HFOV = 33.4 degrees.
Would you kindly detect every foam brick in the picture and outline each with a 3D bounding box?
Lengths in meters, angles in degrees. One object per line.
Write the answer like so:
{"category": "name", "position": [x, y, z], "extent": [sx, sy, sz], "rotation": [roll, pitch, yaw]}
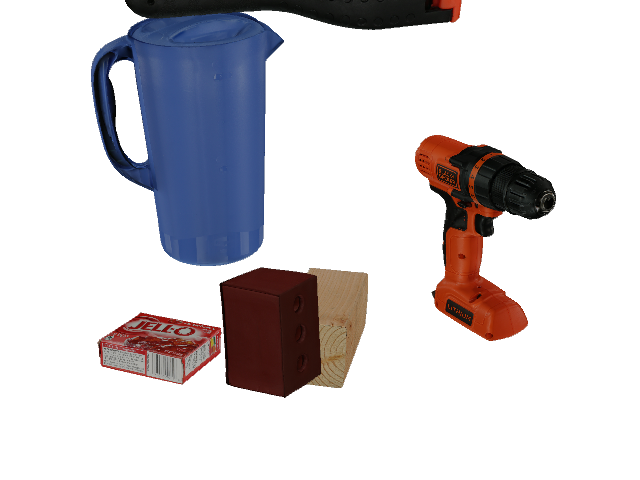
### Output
{"category": "foam brick", "position": [-0.035, 0.064, 0.764], "extent": [0.051, 0.078, 0.052], "rotation": [6, 17, 32]}

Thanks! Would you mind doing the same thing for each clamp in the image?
{"category": "clamp", "position": [-0.014, -0.135, 0.555], "extent": [0.172, 0.039, 0.120], "rotation": [12, 41, 16]}

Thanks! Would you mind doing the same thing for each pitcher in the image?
{"category": "pitcher", "position": [-0.126, -0.100, 1.068], "extent": [0.149, 0.243, 0.144], "rotation": [13, 29, 26]}

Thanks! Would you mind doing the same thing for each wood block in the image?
{"category": "wood block", "position": [0.007, 0.117, 1.484], "extent": [0.091, 0.090, 0.206], "rotation": [6, 19, 9]}

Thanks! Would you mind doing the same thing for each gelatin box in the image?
{"category": "gelatin box", "position": [-0.146, 0.097, 0.977], "extent": [0.089, 0.030, 0.073], "rotation": [9, 20, 21]}

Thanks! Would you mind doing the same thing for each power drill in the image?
{"category": "power drill", "position": [0.163, 0.000, 1.046], "extent": [0.057, 0.188, 0.185], "rotation": [-16, 26, -24]}
